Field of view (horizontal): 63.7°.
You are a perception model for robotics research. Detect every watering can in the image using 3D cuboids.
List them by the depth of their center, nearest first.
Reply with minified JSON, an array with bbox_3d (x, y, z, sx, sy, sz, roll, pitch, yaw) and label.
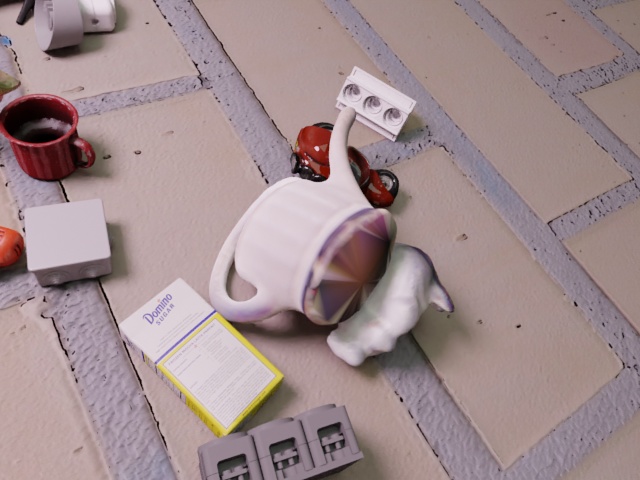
[{"bbox_3d":[0.002,-0.033,0.648,0.226,0.102,0.351,24,71,41],"label":"watering can"}]

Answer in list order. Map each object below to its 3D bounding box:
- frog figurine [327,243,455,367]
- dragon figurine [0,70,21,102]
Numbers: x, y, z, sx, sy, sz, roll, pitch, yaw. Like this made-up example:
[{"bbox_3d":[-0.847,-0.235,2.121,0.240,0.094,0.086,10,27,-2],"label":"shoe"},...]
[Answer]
[{"bbox_3d":[0.071,0.076,0.652,0.160,0.120,0.139,-23,32,-18],"label":"frog figurine"},{"bbox_3d":[-0.560,-0.233,0.616,0.410,0.238,0.125,20,60,-4],"label":"dragon figurine"}]
